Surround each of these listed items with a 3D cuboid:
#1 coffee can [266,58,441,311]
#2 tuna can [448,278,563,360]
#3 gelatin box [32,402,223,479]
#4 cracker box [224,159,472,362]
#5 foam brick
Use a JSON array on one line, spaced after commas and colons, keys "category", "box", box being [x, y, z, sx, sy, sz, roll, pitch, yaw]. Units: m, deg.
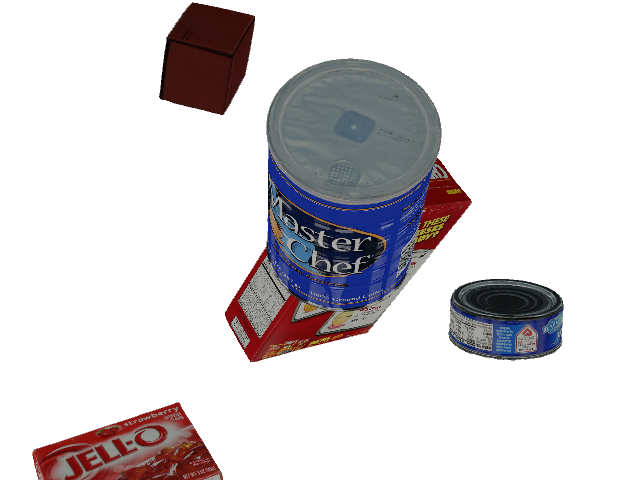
[{"category": "coffee can", "box": [0.017, -0.031, 0.680, 0.103, 0.103, 0.140, 0, -31, -3]}, {"category": "tuna can", "box": [0.141, 0.058, 0.810, 0.086, 0.034, 0.086, 0, 18, 0]}, {"category": "gelatin box", "box": [-0.106, 0.130, 0.586, 0.089, 0.030, 0.073, -15, 29, -20]}, {"category": "cracker box", "box": [0.022, 0.017, 1.037, 0.163, 0.072, 0.214, -9, -35, -41]}, {"category": "foam brick", "box": [-0.086, -0.140, 0.815, 0.053, 0.051, 0.078, 14, 34, 3]}]
